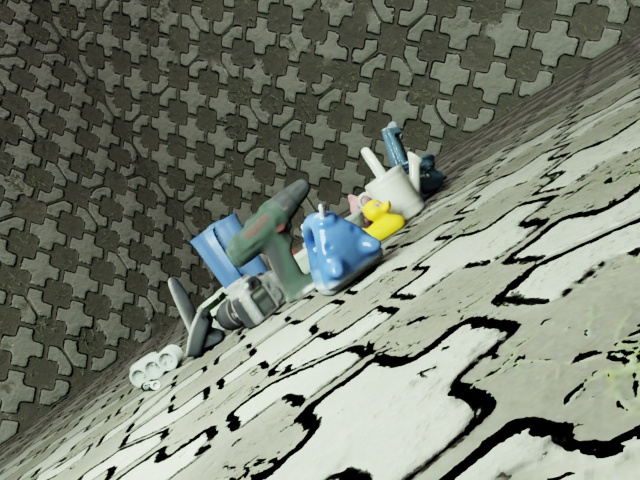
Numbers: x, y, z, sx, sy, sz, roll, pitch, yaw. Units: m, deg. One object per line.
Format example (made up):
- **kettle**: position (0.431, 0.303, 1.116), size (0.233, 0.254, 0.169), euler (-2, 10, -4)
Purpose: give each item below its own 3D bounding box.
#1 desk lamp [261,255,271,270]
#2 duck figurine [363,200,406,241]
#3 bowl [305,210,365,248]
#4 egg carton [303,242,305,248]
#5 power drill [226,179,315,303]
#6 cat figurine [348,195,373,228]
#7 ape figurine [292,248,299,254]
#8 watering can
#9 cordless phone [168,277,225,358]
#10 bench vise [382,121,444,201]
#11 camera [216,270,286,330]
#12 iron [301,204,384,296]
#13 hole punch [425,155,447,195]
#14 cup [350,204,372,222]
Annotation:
- **desk lamp**: position (-0.188, 0.044, 1.828), size (0.203, 0.213, 0.117), euler (-34, 4, -20)
- **duck figurine**: position (0.126, -0.045, 1.261), size (0.104, 0.086, 0.078), euler (-32, 4, 22)
- **bowl**: position (0.051, 0.000, 1.406), size (0.167, 0.075, 0.167), euler (-33, 3, 3)
- **egg carton**: position (0.016, 0.006, 1.708), size (0.107, 0.069, 0.150), euler (-31, 4, 28)
- **power drill**: position (-0.069, 0.012, 1.198), size (0.230, 0.208, 0.075), euler (-34, 4, -14)
- **cat figurine**: position (0.100, -0.065, 1.527), size (0.127, 0.118, 0.067), euler (-32, 4, 15)
- **ape figurine**: position (-0.085, 0.056, 1.725), size (0.076, 0.092, 0.078), euler (-31, 4, 27)
- **watering can**: position (0.162, -0.138, 1.340), size (0.173, 0.194, 0.101), euler (-34, 4, -15)
- **cordless phone**: position (-0.305, 0.171, 1.312), size (0.094, 0.185, 0.147), euler (-34, 4, -10)
- **bench vise**: position (0.218, -0.199, 1.476), size (0.121, 0.220, 0.208), euler (-31, 4, 31)
- **camera**: position (-0.159, 0.132, 1.244), size (0.136, 0.101, 0.143), euler (-30, 4, 37)
- **iron**: position (0.010, 0.012, 1.029), size (0.119, 0.141, 0.258), euler (-34, 3, -16)
- **hole punch**: position (0.287, -0.177, 1.622), size (0.101, 0.091, 0.108), euler (-35, 4, -31)
- **cup**: position (0.145, -0.089, 1.650), size (0.092, 0.095, 0.117), euler (-33, 3, -7)
